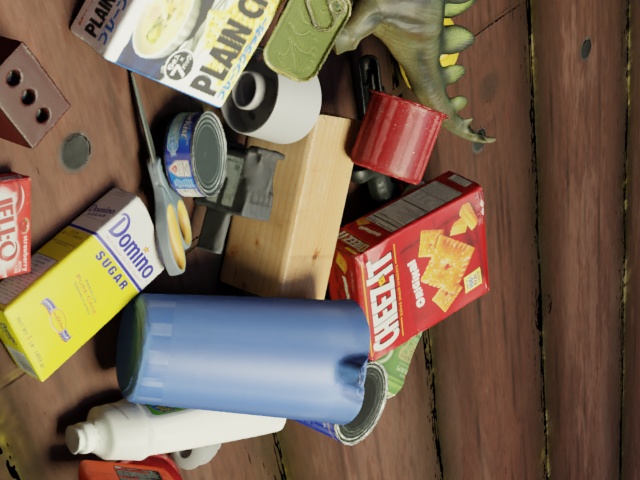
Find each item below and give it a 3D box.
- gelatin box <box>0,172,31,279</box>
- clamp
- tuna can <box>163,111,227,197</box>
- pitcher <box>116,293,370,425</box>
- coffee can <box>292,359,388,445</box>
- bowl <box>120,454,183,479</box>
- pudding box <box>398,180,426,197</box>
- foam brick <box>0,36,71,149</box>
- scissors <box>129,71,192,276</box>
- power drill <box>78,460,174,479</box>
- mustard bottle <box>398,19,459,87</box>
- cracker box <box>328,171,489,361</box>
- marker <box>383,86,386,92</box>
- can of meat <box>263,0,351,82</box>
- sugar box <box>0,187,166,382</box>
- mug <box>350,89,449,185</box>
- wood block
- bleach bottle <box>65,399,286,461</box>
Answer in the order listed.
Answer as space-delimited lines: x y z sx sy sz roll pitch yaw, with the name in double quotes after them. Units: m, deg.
-0.284 -0.010 0.911 0.073 0.030 0.089 -15 117 -50 "gelatin box"
0.068 -0.099 1.297 0.210 0.036 0.164 66 29 -56 "clamp"
-0.124 -0.085 1.063 0.086 0.034 0.086 1 90 -72 "tuna can"
-0.082 0.117 1.098 0.242 0.145 0.149 7 138 -22 "pitcher"
-0.005 0.170 1.266 0.102 0.141 0.103 -26 124 -45 "coffee can"
-0.190 0.313 1.157 0.161 0.055 0.162 -25 123 -46 "bowl"
0.111 -0.015 1.413 0.113 0.039 0.090 -54 155 -26 "pudding box"
-0.255 -0.122 0.882 0.053 0.051 0.078 -55 141 -21 "foam brick"
-0.156 -0.066 1.060 0.096 0.016 0.202 -42 123 -81 "scissors"
-0.228 0.311 1.052 0.184 0.057 0.188 13 107 -33 "power drill"
0.111 -0.277 1.295 0.096 0.058 0.191 -58 141 -20 "mustard bottle"
0.113 0.033 1.329 0.213 0.072 0.164 -28 127 -29 "cracker box"
0.089 -0.152 1.354 0.020 0.020 0.121 -54 140 -23 "marker"
-0.009 -0.218 1.041 0.102 0.057 0.084 -58 -168 32 "can of meat"
-0.224 0.039 0.999 0.176 0.048 0.093 -44 136 -31 "sugar box"
0.084 -0.110 1.164 0.117 0.093 0.081 -16 125 -81 "mug"
-0.032 -0.043 1.181 0.090 0.090 0.206 1 104 -54 "wood block"
-0.156 0.184 1.126 0.250 0.103 0.068 -5 106 -43 "bleach bottle"
